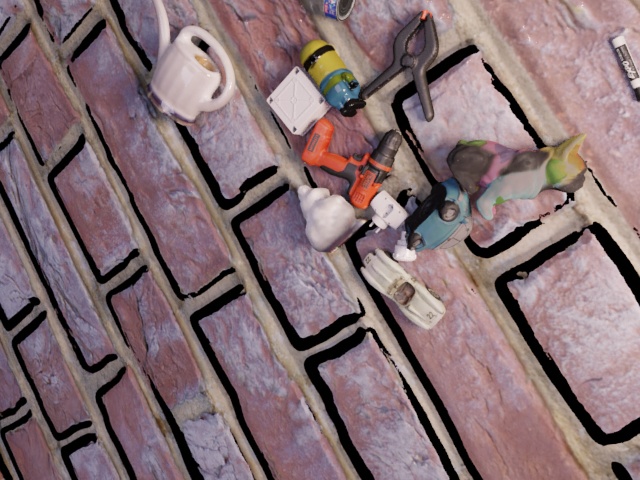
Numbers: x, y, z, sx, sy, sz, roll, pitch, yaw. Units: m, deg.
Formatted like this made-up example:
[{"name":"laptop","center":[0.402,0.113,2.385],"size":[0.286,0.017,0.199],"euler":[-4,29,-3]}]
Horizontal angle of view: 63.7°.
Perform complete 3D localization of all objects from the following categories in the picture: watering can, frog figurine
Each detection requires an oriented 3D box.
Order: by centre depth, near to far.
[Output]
[{"name":"frog figurine","center":[0.003,-0.056,1.110],"size":[0.125,0.160,0.135],"euler":[-41,-6,-34]},{"name":"watering can","center":[-0.345,-0.426,1.247],"size":[0.221,0.350,0.104],"euler":[-49,-15,23]}]
